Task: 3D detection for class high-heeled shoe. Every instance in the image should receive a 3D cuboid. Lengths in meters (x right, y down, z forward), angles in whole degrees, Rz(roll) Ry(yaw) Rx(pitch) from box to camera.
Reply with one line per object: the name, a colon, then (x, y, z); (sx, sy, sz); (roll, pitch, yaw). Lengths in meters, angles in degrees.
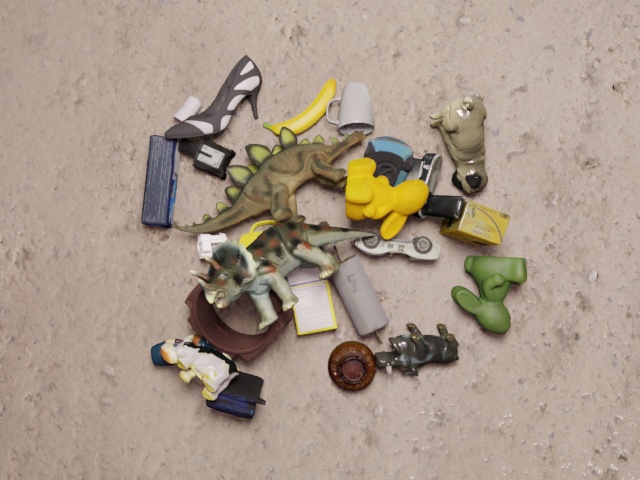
high-heeled shoe: (-0.238, -0.315, 1.190); (0.249, 0.086, 0.145); (-21, 111, -24)

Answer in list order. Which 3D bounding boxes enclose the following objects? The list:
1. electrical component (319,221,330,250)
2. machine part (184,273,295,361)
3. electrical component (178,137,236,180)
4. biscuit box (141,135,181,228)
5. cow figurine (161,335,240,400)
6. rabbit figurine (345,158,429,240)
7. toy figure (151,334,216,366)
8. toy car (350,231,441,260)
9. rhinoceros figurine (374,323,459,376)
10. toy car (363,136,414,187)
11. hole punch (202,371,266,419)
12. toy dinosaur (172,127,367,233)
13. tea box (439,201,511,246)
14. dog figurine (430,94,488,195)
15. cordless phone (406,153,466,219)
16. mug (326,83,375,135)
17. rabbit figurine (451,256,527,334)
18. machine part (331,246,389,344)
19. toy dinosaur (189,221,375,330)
electrical component: (-0.002, -0.004, 1.201); (0.045, 0.102, 0.078); (41, 117, -2)
machine part: (-0.175, 0.146, 1.164); (0.201, 0.087, 0.201); (44, 111, -2)
electrical component: (-0.260, -0.192, 1.224); (0.119, 0.048, 0.074); (20, 89, 1)
biscuit box: (-0.359, -0.130, 1.217); (0.063, 0.059, 0.202); (6, 88, -1)
cow figurine: (-0.254, 0.254, 1.137); (0.167, 0.068, 0.098); (31, 46, 20)
rabbit figurine: (0.139, -0.080, 1.125); (0.173, 0.122, 0.162); (-3, 129, 5)
toy figure: (-0.301, 0.246, 1.211); (0.154, 0.064, 0.058); (-9, 52, -5)
toy car: (0.169, 0.014, 1.208); (0.202, 0.073, 0.056); (5, 89, 0)
rhinoceros figurine: (0.216, 0.249, 1.206); (0.190, 0.073, 0.112); (-6, 109, -7)
toy car: (0.149, -0.166, 1.194); (0.109, 0.103, 0.161); (16, 130, 5)
hole punch: (-0.191, 0.351, 1.185); (0.142, 0.116, 0.092); (19, 97, 0)
toy dinosaur: (-0.101, -0.120, 1.184); (0.471, 0.105, 0.199); (-35, 68, -7)
tea box: (0.330, -0.033, 1.162); (0.098, 0.169, 0.068); (20, 88, 2)
dog figurine: (0.328, -0.203, 1.169); (0.121, 0.172, 0.190); (-20, 82, 10)
cordless phone: (0.255, -0.114, 1.153); (0.088, 0.184, 0.146); (18, 90, -24)
mug: (0.069, -0.298, 1.216); (0.110, 0.080, 0.107); (0, 78, 3)
rabbit figurine: (0.376, 0.121, 1.183); (0.159, 0.121, 0.170); (2, 86, 6)
machine part: (0.086, 0.123, 1.204); (0.079, 0.079, 0.243); (-25, 90, -1)
toy dinosaur: (-0.078, 0.033, 1.075); (0.405, 0.131, 0.192); (-37, 87, -35)
